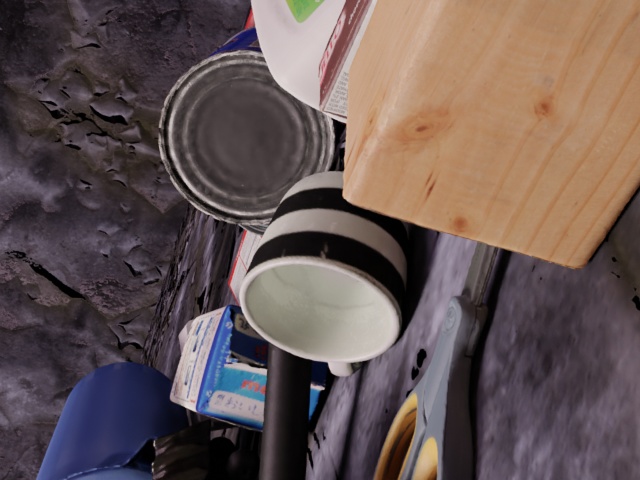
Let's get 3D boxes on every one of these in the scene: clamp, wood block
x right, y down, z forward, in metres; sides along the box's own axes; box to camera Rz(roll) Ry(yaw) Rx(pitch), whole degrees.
[{"bbox_3d":[-0.022,0.161,0.577,0.210,0.036,0.165,-96,13,-60],"label":"clamp"},{"bbox_3d":[0.084,-0.102,0.325,0.091,0.090,0.206,-87,17,-51],"label":"wood block"},{"bbox_3d":[-0.086,0.234,0.831,0.120,0.039,0.171,128,156,-71],"label":"clamp"}]

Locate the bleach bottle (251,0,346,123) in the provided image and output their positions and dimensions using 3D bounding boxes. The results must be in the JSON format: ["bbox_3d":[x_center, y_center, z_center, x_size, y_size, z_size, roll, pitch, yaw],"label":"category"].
[{"bbox_3d":[0.068,-0.169,0.465,0.251,0.068,0.102,-47,35,30],"label":"bleach bottle"}]

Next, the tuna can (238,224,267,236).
[{"bbox_3d":[-0.038,-0.046,0.872,0.034,0.086,0.086,-101,29,-65],"label":"tuna can"}]

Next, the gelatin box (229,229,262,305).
[{"bbox_3d":[-0.046,0.030,0.906,0.089,0.030,0.073,-122,45,-55],"label":"gelatin box"}]

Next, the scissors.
[{"bbox_3d":[0.059,0.048,0.426,0.096,0.016,0.202,-106,34,-67],"label":"scissors"}]

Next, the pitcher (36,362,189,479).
[{"bbox_3d":[-0.161,0.195,0.832,0.243,0.149,0.145,-118,6,-74],"label":"pitcher"}]

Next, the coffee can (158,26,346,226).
[{"bbox_3d":[-0.035,-0.078,0.670,0.140,0.103,0.103,-73,3,-72],"label":"coffee can"}]

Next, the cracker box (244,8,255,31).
[{"bbox_3d":[0.002,-0.184,0.795,0.164,0.072,0.214,-58,-7,-52],"label":"cracker box"}]

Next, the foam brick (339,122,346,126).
[{"bbox_3d":[0.050,-0.094,0.586,0.078,0.053,0.051,132,153,-64],"label":"foam brick"}]

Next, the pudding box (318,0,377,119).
[{"bbox_3d":[0.059,-0.091,0.436,0.039,0.090,0.114,-89,19,-47],"label":"pudding box"}]
